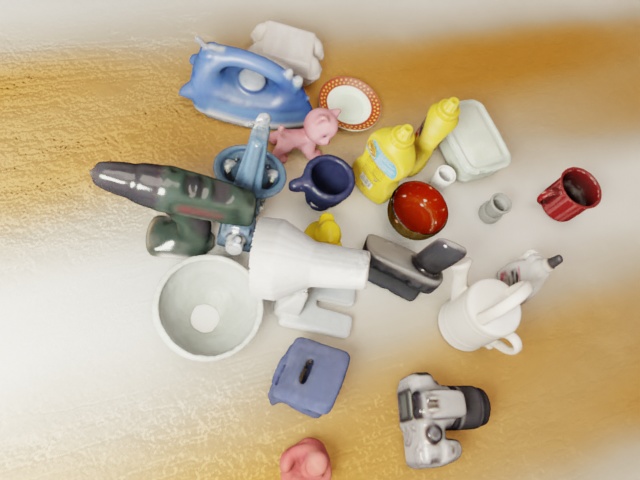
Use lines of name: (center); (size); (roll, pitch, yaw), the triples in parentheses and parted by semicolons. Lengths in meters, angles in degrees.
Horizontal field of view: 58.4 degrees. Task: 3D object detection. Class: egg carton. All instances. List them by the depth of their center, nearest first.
egg carton: (-0.067, -0.367, 1.127); (0.150, 0.069, 0.107); (12, 65, -10)

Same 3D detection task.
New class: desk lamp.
desk lamp: (-0.018, 0.058, 0.877); (0.203, 0.213, 0.118); (13, 64, -10)

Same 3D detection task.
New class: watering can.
watering can: (0.274, 0.110, 0.948); (0.173, 0.194, 0.101); (35, 63, 1)

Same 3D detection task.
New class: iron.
iron: (-0.116, -0.288, 1.039); (0.258, 0.141, 0.118); (13, 64, -10)

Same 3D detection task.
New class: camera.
camera: (0.203, 0.282, 0.906); (0.137, 0.100, 0.143); (2, 67, -15)

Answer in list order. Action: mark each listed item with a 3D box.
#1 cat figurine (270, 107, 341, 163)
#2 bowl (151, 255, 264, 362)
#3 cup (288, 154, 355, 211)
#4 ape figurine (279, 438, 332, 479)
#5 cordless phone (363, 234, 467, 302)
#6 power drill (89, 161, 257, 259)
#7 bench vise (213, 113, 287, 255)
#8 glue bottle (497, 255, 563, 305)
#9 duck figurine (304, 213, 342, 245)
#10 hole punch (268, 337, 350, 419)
cat figurine: (-0.022, -0.199, 1.040); (0.128, 0.117, 0.067); (-9, 70, -19)
bowl: (-0.174, 0.111, 0.887); (0.168, 0.074, 0.167); (6, 66, -13)
cup: (-0.005, -0.088, 1.010); (0.118, 0.095, 0.091); (-12, 71, -20)
ape figurine: (-0.014, 0.325, 0.831); (0.078, 0.092, 0.076); (38, 63, 3)
cordless phone: (0.154, 0.021, 0.957); (0.147, 0.185, 0.094); (22, 63, -6)
power drill: (-0.217, -0.042, 0.866); (0.230, 0.208, 0.075); (5, 66, -13)
bench vise: (-0.103, -0.086, 0.911); (0.122, 0.219, 0.207); (-4, 69, -17)
glue bottle: (0.371, 0.061, 1.008); (0.037, 0.173, 0.078); (4, 66, -14)
duck figurine: (0.009, 0.004, 0.979); (0.078, 0.086, 0.104); (5, 66, -13)
hole punch: (-0.018, 0.211, 0.879); (0.101, 0.091, 0.109); (26, 63, -4)
